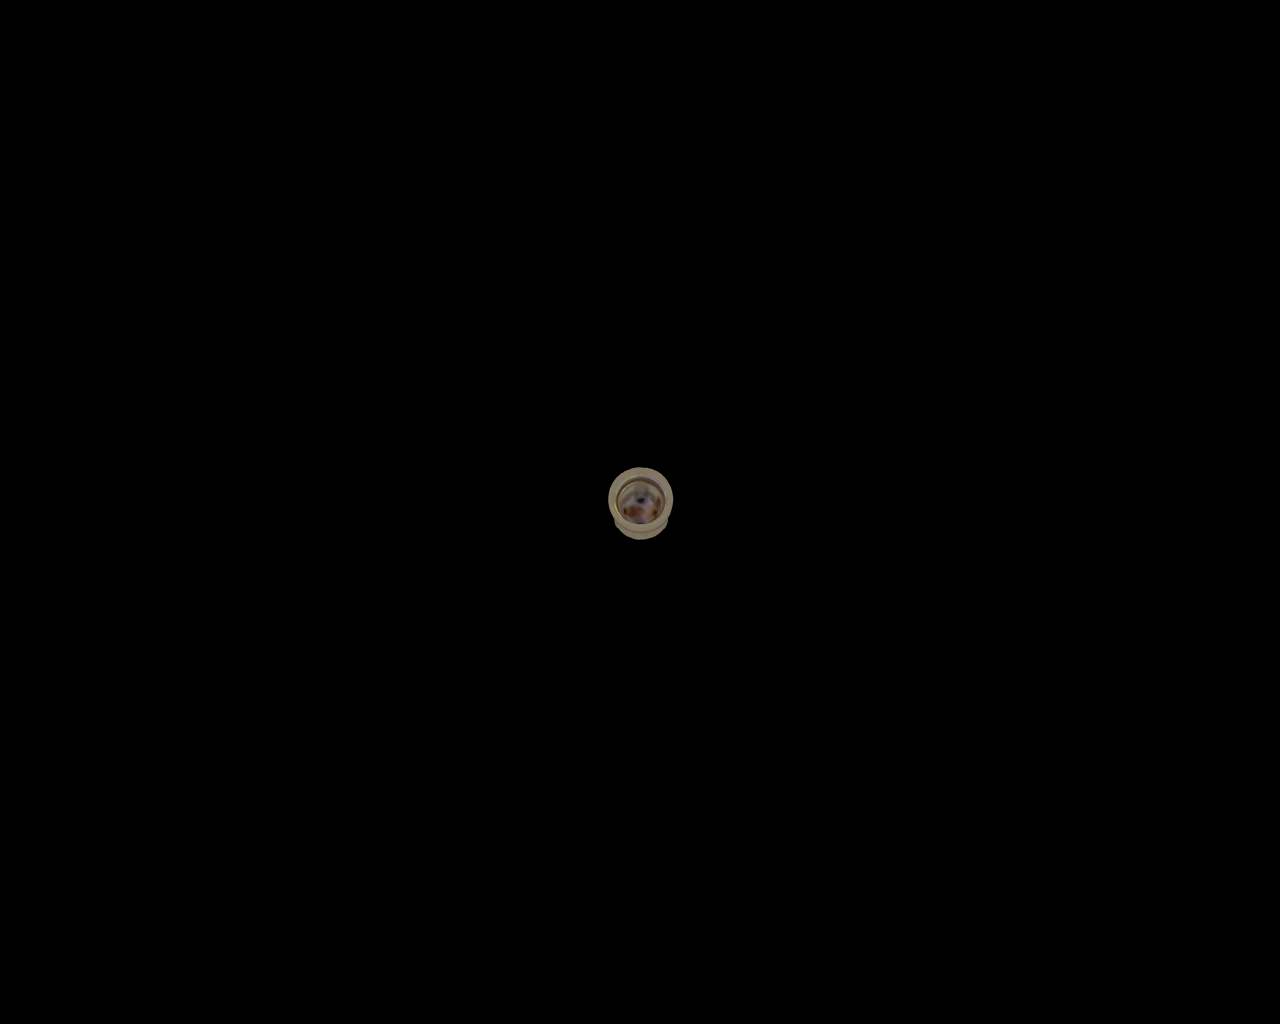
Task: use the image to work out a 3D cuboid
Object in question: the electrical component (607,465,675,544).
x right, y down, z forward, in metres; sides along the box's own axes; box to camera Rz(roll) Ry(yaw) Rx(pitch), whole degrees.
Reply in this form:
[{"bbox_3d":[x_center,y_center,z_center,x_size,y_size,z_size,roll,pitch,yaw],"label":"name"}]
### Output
[{"bbox_3d":[0.001,-0.003,0.650,0.040,0.040,0.046,0,-17,0],"label":"electrical component"}]
